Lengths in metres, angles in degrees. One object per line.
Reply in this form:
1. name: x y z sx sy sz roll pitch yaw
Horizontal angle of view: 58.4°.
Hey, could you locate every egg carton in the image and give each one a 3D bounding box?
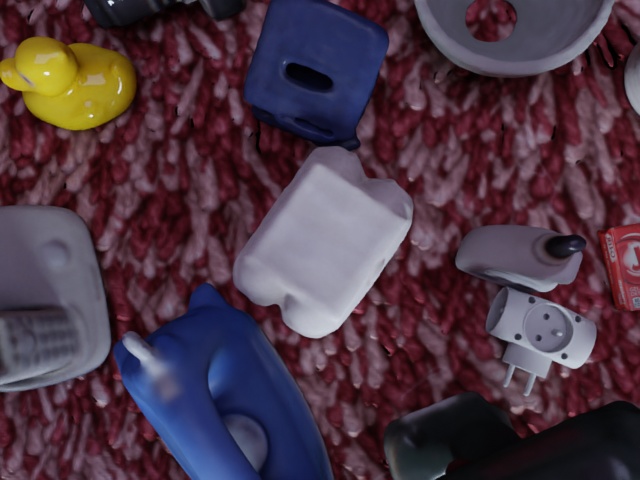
1. egg carton: 0.004 0.002 0.478 0.107 0.069 0.150 34 85 4

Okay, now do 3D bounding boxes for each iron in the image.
1. iron: -0.059 0.160 0.427 0.118 0.141 0.258 -36 85 -3

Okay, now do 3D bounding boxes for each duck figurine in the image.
1. duck figurine: -0.216 -0.142 0.487 0.104 0.086 0.077 -8 84 0

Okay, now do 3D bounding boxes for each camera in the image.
1. camera: -0.150 -0.257 0.491 0.137 0.101 0.143 -26 84 -2

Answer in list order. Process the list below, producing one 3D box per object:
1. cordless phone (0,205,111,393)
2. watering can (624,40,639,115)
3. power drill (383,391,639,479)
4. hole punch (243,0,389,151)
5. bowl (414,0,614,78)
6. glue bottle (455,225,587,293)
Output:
1. cordless phone: -0.235 0.041 0.419 0.094 0.185 0.147 -16 84 -1
2. watering can: 0.317 -0.157 0.429 0.173 0.194 0.101 4 84 1
3. power drill: 0.101 0.169 0.391 0.229 0.208 0.075 -22 84 -2
4. hole punch: -0.003 -0.137 0.482 0.108 0.091 0.101 22 85 3
5. bowl: 0.157 -0.210 0.496 0.167 0.075 0.167 0 84 1
6. glue bottle: 0.155 0.012 0.424 0.078 0.173 0.037 20 85 3
